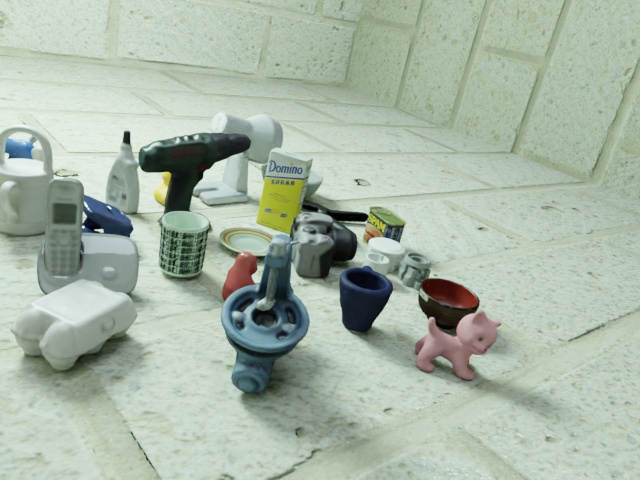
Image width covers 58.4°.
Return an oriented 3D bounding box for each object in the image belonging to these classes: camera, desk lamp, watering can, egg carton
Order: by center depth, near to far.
[{"bbox_3d":[-0.329,0.112,0.781,0.107,0.069,0.150,20,24,16],"label":"egg carton"},{"bbox_3d":[-0.539,-0.118,1.043,0.101,0.194,0.172,-1,26,-29],"label":"watering can"},{"bbox_3d":[0.011,0.004,1.175,0.137,0.101,0.143,7,23,-15],"label":"camera"},{"bbox_3d":[-0.202,-0.206,1.405,0.117,0.213,0.204,31,29,36],"label":"desk lamp"}]

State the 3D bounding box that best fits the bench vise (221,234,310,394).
[{"bbox_3d":[-0.078,0.074,0.809,0.122,0.220,0.207,6,24,-16],"label":"bench vise"}]

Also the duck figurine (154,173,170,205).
[{"bbox_3d":[-0.340,-0.131,1.321,0.078,0.086,0.104,0,26,-28],"label":"duck figurine"}]

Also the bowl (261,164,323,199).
[{"bbox_3d":[-0.079,-0.147,1.514,0.167,0.075,0.167,11,23,-4],"label":"bowl"}]

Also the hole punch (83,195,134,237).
[{"bbox_3d":[-0.404,-0.039,1.066,0.101,0.091,0.108,-6,29,-38],"label":"hole punch"}]

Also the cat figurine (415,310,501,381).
[{"bbox_3d":[0.226,0.155,0.916,0.128,0.118,0.067,11,23,-4],"label":"cat figurine"}]

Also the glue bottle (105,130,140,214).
[{"bbox_3d":[-0.411,-0.147,1.206,0.078,0.173,0.037,23,25,23],"label":"glue bottle"}]

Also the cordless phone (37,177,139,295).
[{"bbox_3d":[-0.354,-0.003,0.885,0.148,0.185,0.094,1,26,-27],"label":"cordless phone"}]

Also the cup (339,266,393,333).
[{"bbox_3d":[0.071,0.102,0.986,0.091,0.095,0.118,13,23,-1],"label":"cup"}]

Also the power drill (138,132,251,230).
[{"bbox_3d":[-0.262,-0.126,1.191,0.230,0.208,0.075,-3,27,-33],"label":"power drill"}]

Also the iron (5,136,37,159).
[{"bbox_3d":[-0.648,-0.132,1.085,0.118,0.141,0.259,29,27,33],"label":"iron"}]

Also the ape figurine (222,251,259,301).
[{"bbox_3d":[-0.128,0.063,0.974,0.076,0.092,0.077,-8,31,-41],"label":"ape figurine"}]
